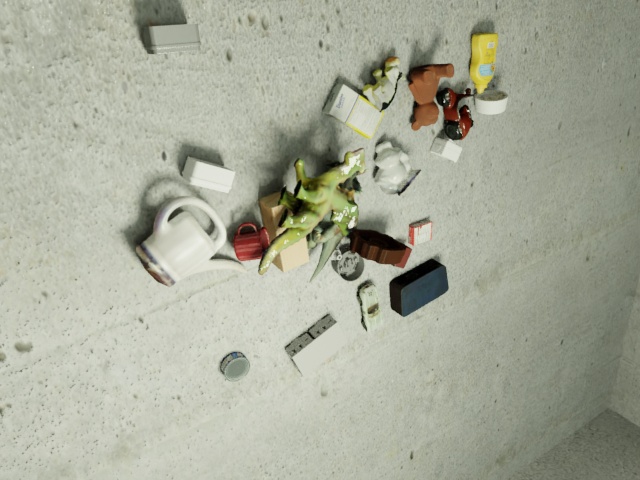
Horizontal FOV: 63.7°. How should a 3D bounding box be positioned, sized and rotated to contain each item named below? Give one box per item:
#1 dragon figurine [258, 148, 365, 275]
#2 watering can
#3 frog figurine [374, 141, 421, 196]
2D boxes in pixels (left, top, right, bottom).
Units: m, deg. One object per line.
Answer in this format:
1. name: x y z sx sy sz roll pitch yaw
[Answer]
1. dragon figurine: 0.004 -0.069 1.379 0.241 0.124 0.406 17 105 -28
2. watering can: -0.331 0.038 1.338 0.226 0.105 0.340 -39 135 -13
3. frog figurine: 0.221 -0.226 1.618 0.137 0.123 0.159 -44 91 0
